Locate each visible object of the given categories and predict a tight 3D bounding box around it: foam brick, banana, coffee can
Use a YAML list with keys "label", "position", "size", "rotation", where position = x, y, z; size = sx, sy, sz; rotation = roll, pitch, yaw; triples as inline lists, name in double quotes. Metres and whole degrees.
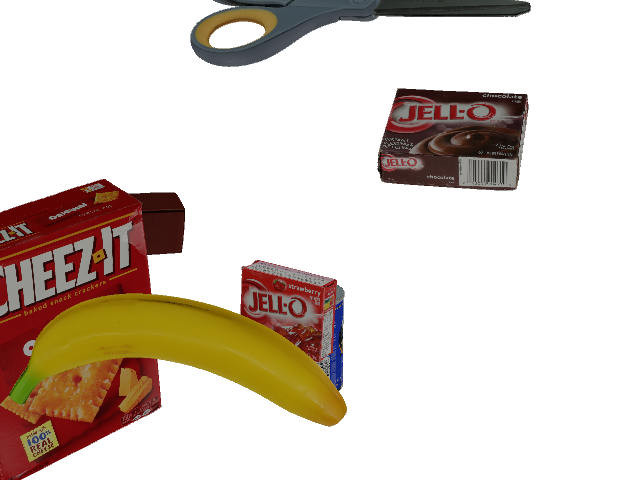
- label: "foam brick"
  position: [-0.187, -0.018, 1.137]
  size: [0.078, 0.051, 0.053]
  rotation: [-3, 24, -16]
- label: "banana"
  position: [-0.081, 0.066, 0.622]
  size: [0.198, 0.070, 0.037]
  rotation: [4, 19, 3]
- label: "coffee can"
  position: [-0.018, 0.137, 1.498]
  size: [0.103, 0.140, 0.103]
  rotation: [0, 18, 0]

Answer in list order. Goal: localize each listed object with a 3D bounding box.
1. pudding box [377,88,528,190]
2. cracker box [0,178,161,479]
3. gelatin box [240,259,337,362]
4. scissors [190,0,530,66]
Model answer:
- label: "pudding box"
  position: [0.110, -0.084, 0.875]
  size: [0.113, 0.039, 0.090]
  rotation: [6, 44, 12]
- label: "cracker box"
  position: [-0.222, 0.076, 0.895]
  size: [0.163, 0.214, 0.072]
  rotation: [-23, 35, -36]
- label: "gelatin box"
  position: [-0.031, 0.064, 0.971]
  size: [0.089, 0.073, 0.030]
  rotation: [13, 20, 27]
- label: "scissors"
  position: [0.009, -0.125, 0.617]
  size: [0.202, 0.096, 0.016]
  rotation: [19, -28, 25]
